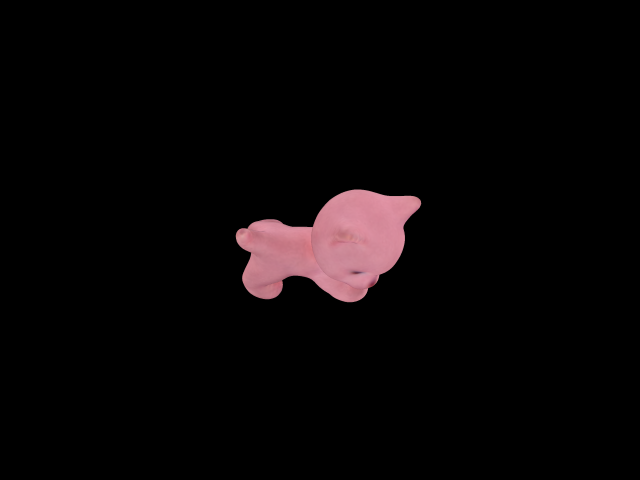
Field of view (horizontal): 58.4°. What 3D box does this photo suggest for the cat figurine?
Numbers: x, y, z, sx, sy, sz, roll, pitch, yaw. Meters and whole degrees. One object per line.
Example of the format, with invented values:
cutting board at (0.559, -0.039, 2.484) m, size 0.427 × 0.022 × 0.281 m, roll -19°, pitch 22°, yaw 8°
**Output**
cat figurine at (0.004, 0.001, 0.400) m, size 0.128 × 0.118 × 0.067 m, roll 0°, pitch 74°, yaw 0°
